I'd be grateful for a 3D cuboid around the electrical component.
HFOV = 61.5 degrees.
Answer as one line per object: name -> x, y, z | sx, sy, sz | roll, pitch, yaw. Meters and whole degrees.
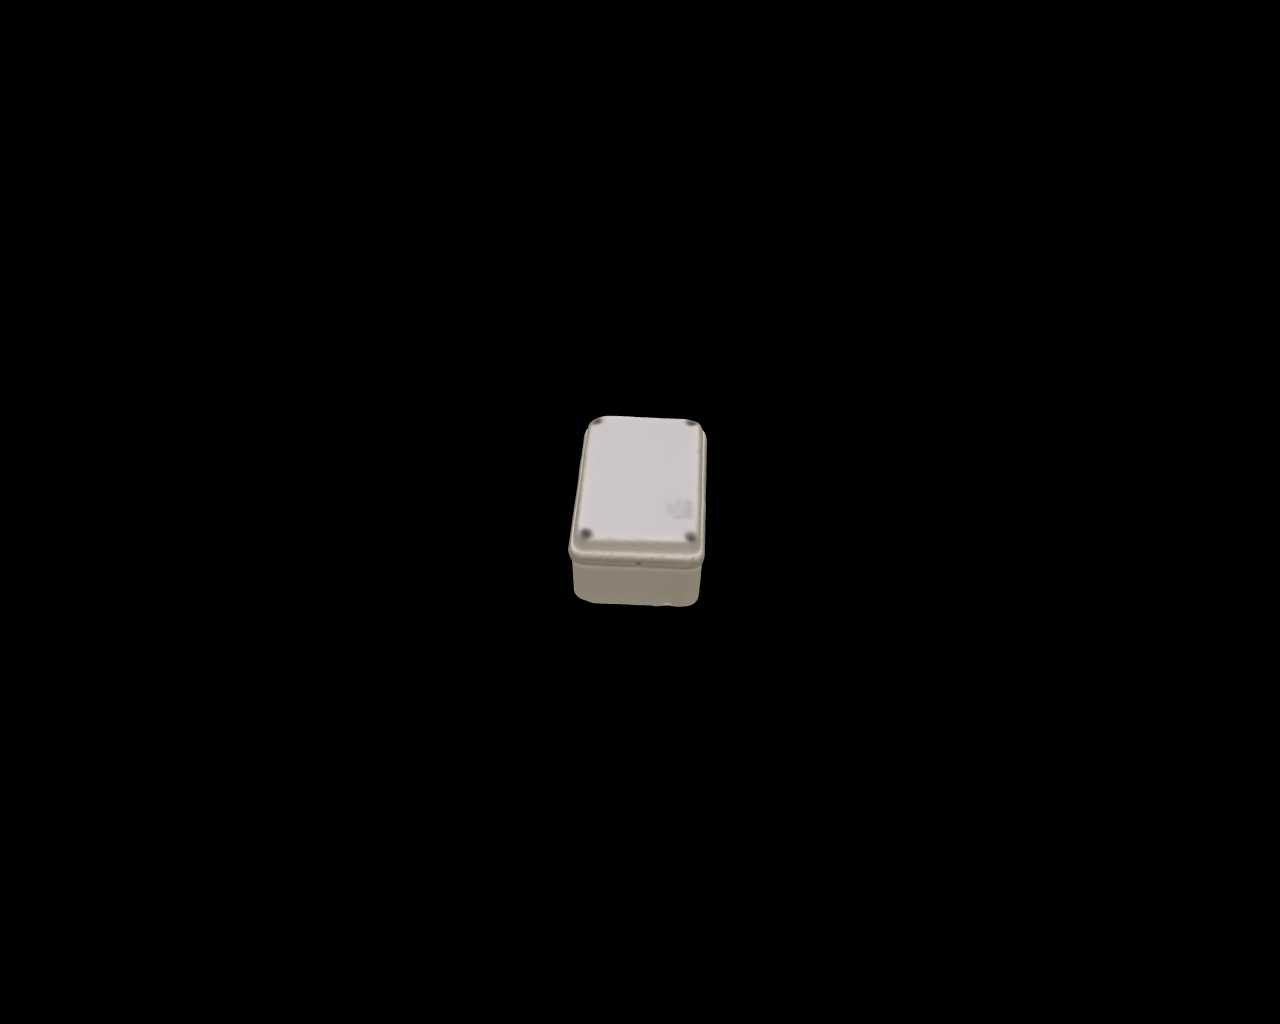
electrical component -> 0.001, -0.003, 0.650 | 0.078, 0.113, 0.057 | 2, -43, 2
